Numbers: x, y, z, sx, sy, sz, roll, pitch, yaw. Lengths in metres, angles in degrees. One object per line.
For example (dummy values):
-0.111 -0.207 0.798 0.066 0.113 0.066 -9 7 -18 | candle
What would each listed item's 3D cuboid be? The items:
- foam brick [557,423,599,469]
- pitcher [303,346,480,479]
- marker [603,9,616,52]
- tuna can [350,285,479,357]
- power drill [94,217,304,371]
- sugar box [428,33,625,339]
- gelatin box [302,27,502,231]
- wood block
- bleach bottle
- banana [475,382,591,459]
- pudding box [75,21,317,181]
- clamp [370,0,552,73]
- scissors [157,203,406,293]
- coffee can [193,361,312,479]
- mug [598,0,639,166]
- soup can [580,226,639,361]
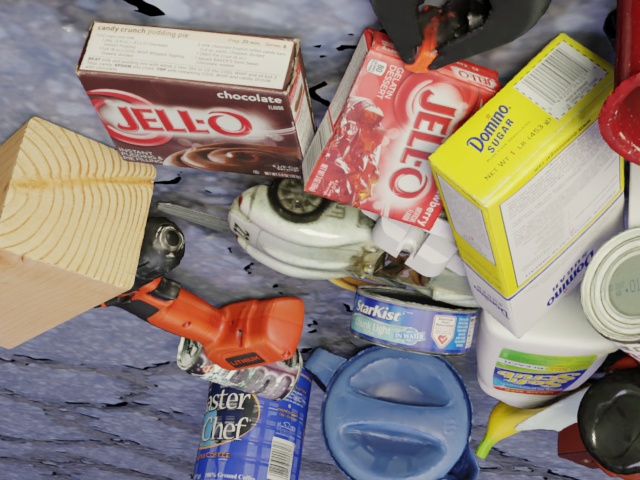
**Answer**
0.275 0.188 1.030 0.052 0.051 0.078 23 153 -29 | foam brick
0.074 0.186 1.026 0.145 0.149 0.243 -10 158 5 | pitcher
0.158 -0.073 0.513 0.020 0.020 0.121 -4 154 27 | marker
0.064 0.055 0.738 0.086 0.034 0.086 9 -176 -1 | tuna can
-0.105 0.042 0.826 0.187 0.057 0.185 28 154 -32 | power drill
0.114 -0.020 0.561 0.048 0.093 0.176 45 172 26 | sugar box
0.040 -0.054 0.537 0.073 0.030 0.089 17 124 -15 | gelatin box
-0.205 0.004 0.729 0.090 0.090 0.207 22 153 -29 | wood block
0.172 0.085 0.821 0.102 0.068 0.251 4 159 10 | bleach bottle
0.240 0.162 0.973 0.198 0.069 0.037 -2 -164 9 | banana
-0.062 -0.072 0.567 0.113 0.039 0.090 5 156 9 | pudding box
0.074 -0.117 0.420 0.120 0.039 0.171 14 161 1 | clamp
-0.005 0.001 0.744 0.201 0.016 0.096 25 151 -34 | scissors
-0.065 0.188 1.036 0.103 0.140 0.103 7 157 3 | coffee can
0.154 -0.085 0.408 0.093 0.081 0.117 -2 155 22 | mug
0.196 0.041 0.579 0.069 0.068 0.102 -14 147 41 | soup can
